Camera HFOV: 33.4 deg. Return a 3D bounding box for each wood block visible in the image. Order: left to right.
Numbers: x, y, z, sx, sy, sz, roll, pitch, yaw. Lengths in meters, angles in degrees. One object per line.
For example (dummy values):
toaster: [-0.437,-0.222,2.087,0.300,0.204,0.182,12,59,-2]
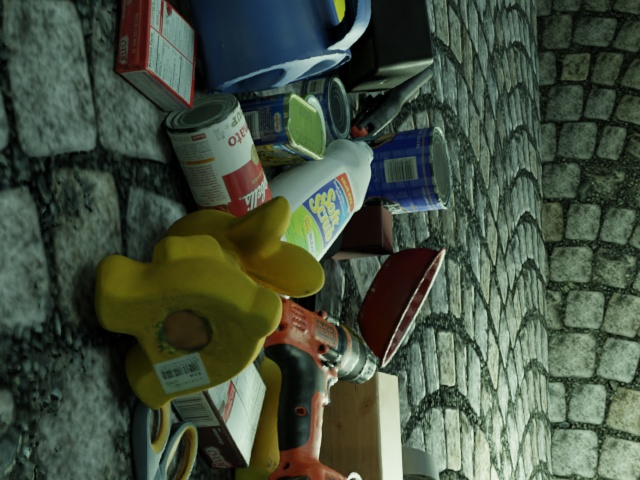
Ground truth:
wood block: [0.037,0.252,1.162,0.090,0.090,0.206,28,58,-68]

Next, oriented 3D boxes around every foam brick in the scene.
foam brick: [0.045,-0.008,1.283,0.053,0.078,0.051,32,54,-68]

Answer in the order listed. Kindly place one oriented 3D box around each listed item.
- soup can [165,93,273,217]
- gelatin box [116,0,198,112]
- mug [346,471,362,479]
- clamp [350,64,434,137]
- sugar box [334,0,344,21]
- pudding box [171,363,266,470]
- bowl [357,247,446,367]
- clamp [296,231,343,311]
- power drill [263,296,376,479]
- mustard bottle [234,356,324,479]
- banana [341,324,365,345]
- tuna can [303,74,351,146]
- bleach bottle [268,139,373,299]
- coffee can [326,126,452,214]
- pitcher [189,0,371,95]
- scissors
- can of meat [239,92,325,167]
soup can: [-0.088,-0.069,0.933,0.068,0.069,0.102,-68,146,-53]
gelatin box: [-0.134,-0.156,0.883,0.089,0.030,0.073,37,51,-65]
mug: [0.000,0.287,1.058,0.093,0.082,0.117,-69,147,-52]
clamp: [0.090,-0.181,1.421,0.039,0.120,0.171,45,33,-11]
sugar box: [-0.013,-0.280,1.174,0.048,0.093,0.176,63,27,-47]
pudding box: [-0.087,0.130,0.923,0.090,0.039,0.113,-79,158,-44]
bowl: [0.089,0.069,1.269,0.162,0.055,0.162,-59,169,-20]
clamp: [-0.008,0.001,1.189,0.209,0.036,0.164,-49,131,-61]
power drill: [0.001,0.159,0.981,0.184,0.057,0.187,32,45,-49]
mustard bottle: [-0.031,0.165,1.038,0.096,0.058,0.191,57,33,-39]
banana: [0.025,0.121,1.212,0.037,0.070,0.197,-51,157,2]
tuna can: [0.009,-0.157,1.288,0.086,0.034,0.086,-7,90,-71]
bleach bottle: [-0.011,-0.039,1.067,0.250,0.068,0.102,-49,136,-48]
coffee can: [0.083,-0.081,1.317,0.102,0.140,0.103,-6,90,-71]
pitcher: [-0.056,-0.258,0.944,0.145,0.149,0.243,176,-101,-82]
scissors: [-0.137,0.188,0.794,0.201,0.016,0.096,-60,138,-60]
can of meat: [-0.050,-0.103,1.026,0.102,0.084,0.057,20,66,-68]
